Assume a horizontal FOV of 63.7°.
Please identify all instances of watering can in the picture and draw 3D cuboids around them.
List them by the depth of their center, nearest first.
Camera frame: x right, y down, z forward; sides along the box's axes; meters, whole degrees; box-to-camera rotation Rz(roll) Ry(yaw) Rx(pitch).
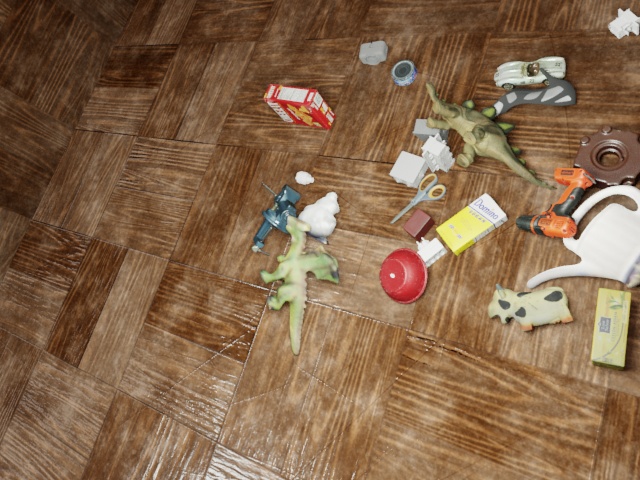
[{"bbox_3d":[0.689,0.033,1.256,0.228,0.103,0.345,44,104,38],"label":"watering can"}]

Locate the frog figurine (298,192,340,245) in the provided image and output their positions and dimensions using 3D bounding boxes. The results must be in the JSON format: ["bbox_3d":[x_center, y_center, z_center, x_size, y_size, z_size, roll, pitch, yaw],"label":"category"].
[{"bbox_3d":[0.005,-0.084,1.669,0.139,0.122,0.159,36,102,54],"label":"frog figurine"}]

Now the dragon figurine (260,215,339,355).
[{"bbox_3d":[-0.046,0.125,1.584,0.240,0.122,0.414,-26,75,32],"label":"dragon figurine"}]
